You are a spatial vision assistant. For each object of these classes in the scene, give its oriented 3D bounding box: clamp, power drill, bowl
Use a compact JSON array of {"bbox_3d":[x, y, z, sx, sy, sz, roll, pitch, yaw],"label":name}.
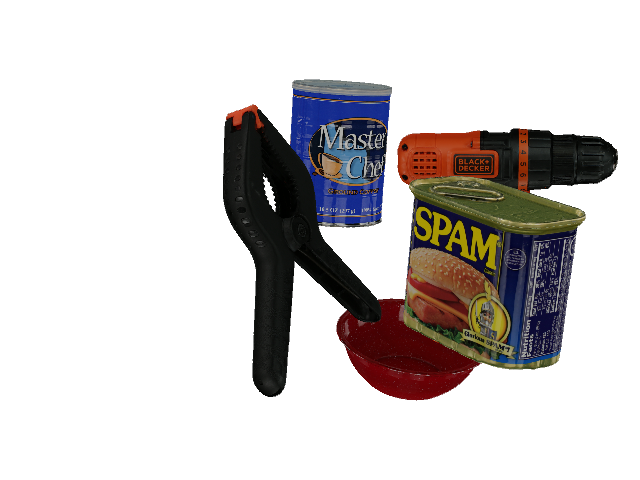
[{"bbox_3d":[-0.021,-0.002,0.825,0.036,0.210,0.164,-14,2,35],"label":"clamp"},{"bbox_3d":[0.159,-0.004,0.924,0.184,0.188,0.057,2,13,11],"label":"power drill"},{"bbox_3d":[0.095,0.122,1.134,0.162,0.055,0.162,5,24,-2],"label":"bowl"}]

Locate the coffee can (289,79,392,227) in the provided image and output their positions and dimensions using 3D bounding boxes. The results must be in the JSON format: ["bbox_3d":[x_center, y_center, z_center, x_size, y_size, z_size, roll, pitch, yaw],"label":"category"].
[{"bbox_3d":[0.018,-0.092,1.109,0.103,0.140,0.103,3,12,-1],"label":"coffee can"}]

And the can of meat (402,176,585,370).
[{"bbox_3d":[0.092,0.016,0.592,0.057,0.084,0.102,-8,20,-33],"label":"can of meat"}]
